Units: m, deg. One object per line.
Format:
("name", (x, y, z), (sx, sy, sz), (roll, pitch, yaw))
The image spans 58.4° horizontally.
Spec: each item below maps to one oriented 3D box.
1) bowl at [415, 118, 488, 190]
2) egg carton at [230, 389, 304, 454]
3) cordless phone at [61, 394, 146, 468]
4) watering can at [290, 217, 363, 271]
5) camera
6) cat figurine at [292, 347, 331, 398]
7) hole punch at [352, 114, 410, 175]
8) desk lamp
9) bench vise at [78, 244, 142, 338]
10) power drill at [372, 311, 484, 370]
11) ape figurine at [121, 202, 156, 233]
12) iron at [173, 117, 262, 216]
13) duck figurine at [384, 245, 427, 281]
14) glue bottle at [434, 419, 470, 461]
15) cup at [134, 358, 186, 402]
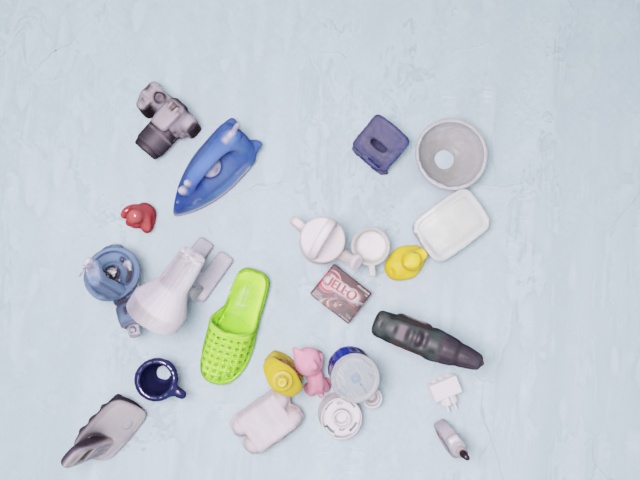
("bowl", (0.297, -0.193, 1.328), (0.167, 0.074, 0.167), (0, 86, -2))
("egg carton", (-0.117, 0.402, 1.273), (0.150, 0.069, 0.107), (-36, 88, -4))
("cordless phone", (-0.456, 0.407, 1.199), (0.094, 0.185, 0.148), (38, 86, 1))
("watering can", (0.013, 0.002, 1.243), (0.173, 0.194, 0.101), (12, 86, -1))
("camera", (-0.364, -0.263, 1.290), (0.143, 0.100, 0.137), (41, 86, 1))
("cat figurine", (-0.017, 0.288, 1.261), (0.067, 0.117, 0.128), (-19, 87, -3))
("hole punch", (0.139, -0.217, 1.315), (0.108, 0.091, 0.101), (40, 86, 1))
("desk lamp", (-0.294, 0.090, 1.214), (0.118, 0.213, 0.203), (35, 85, 0))
("bench vise", (-0.420, 0.099, 1.204), (0.121, 0.219, 0.207), (-39, 88, -4))
("power drill", (0.218, 0.212, 1.231), (0.229, 0.208, 0.076), (20, 86, -1))
("ape figurine", (-0.407, -0.051, 1.279), (0.076, 0.092, 0.078), (-36, 88, -4))
("iron", (-0.248, -0.157, 1.268), (0.118, 0.141, 0.258), (40, 85, 1))
("duck figurine", (0.198, 0.051, 1.302), (0.104, 0.086, 0.077), (-30, 88, -4))
("glue bottle", (0.292, 0.443, 1.236), (0.037, 0.173, 0.078), (-31, 88, -4))
("cup", (-0.338, 0.307, 1.257), (0.118, 0.095, 0.092), (31, 85, 0))
